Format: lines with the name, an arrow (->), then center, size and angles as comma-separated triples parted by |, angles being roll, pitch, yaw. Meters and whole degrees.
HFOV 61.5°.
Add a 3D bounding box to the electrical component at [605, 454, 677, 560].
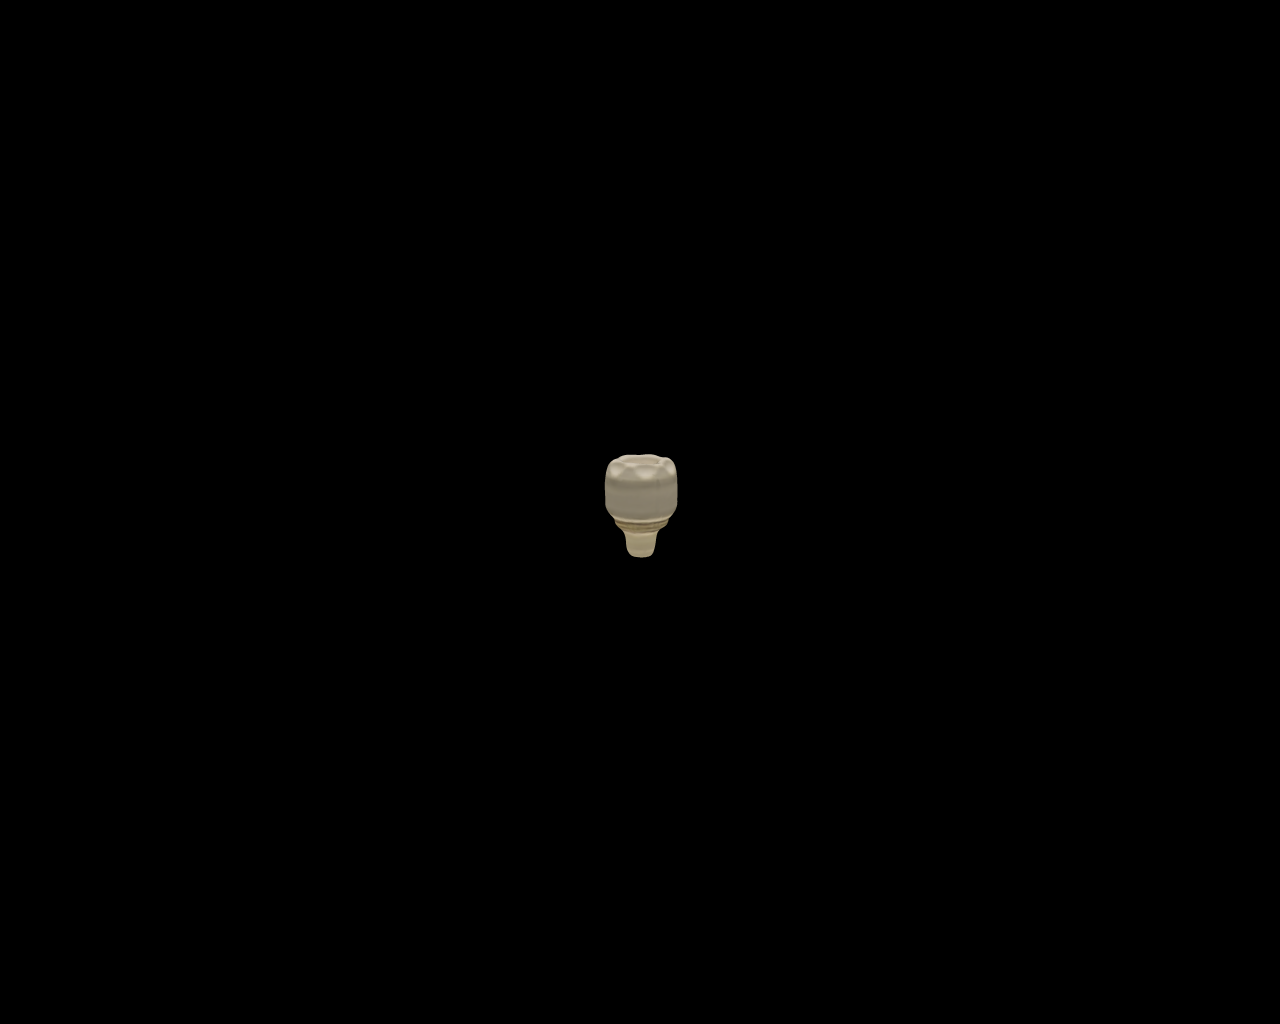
electrical component -> 0.001, -0.003, 0.650 | 0.043, 0.062, 0.043 | 0, 14, 0
